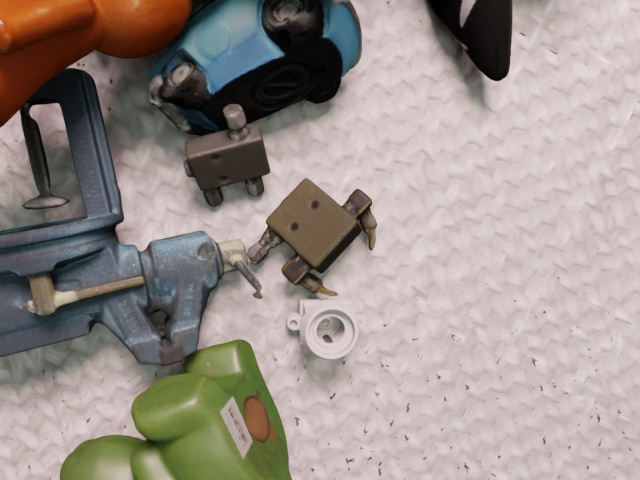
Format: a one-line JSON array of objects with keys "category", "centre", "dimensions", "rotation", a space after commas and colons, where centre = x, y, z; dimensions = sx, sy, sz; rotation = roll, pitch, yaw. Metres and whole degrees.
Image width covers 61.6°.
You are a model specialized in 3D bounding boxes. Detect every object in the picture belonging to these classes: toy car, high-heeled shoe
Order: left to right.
[{"category": "toy car", "centre": [-0.055, -0.150, 0.410], "dimensions": [0.162, 0.109, 0.103], "rotation": [-24, 73, 7]}, {"category": "high-heeled shoe", "centre": [0.053, -0.226, 0.422], "dimensions": [0.145, 0.086, 0.248], "rotation": [-20, 92, 0]}]

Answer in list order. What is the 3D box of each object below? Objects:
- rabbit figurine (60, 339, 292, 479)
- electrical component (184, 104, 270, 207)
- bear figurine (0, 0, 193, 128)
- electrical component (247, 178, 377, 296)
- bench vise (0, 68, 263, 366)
[{"category": "rabbit figurine", "centre": [-0.114, 0.177, 0.424], "dimensions": [0.170, 0.121, 0.159], "rotation": [-24, 103, 14]}, {"category": "electrical component", "centre": [-0.073, -0.063, 0.414], "dimensions": [0.063, 0.094, 0.021], "rotation": [-15, 57, -6]}, {"category": "bear figurine", "centre": [-0.161, -0.144, 0.301], "dimensions": [0.196, 0.120, 0.131], "rotation": [-49, 123, -29]}, {"category": "electrical component", "centre": [-0.001, -0.003, 0.445], "dimensions": [0.078, 0.045, 0.102], "rotation": [36, 86, 22]}, {"category": "bench vise", "centre": [-0.168, -0.020, 0.390], "dimensions": [0.224, 0.129, 0.240], "rotation": [-11, 98, -8]}]
